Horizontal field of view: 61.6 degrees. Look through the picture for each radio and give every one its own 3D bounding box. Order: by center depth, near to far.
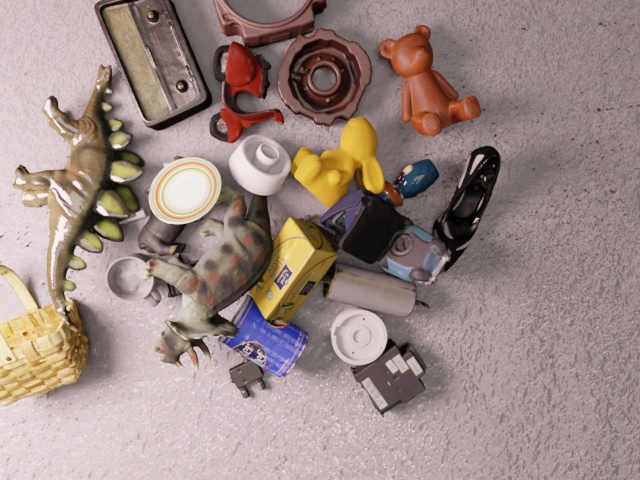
[{"bbox_3d":[-0.294,-0.326,0.969,0.131,0.073,0.229,-22,98,-3],"label":"radio"}]

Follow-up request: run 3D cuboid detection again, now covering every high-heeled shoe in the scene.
[{"bbox_3d":[0.283,-0.053,1.016,0.086,0.145,0.248,11,93,-6],"label":"high-heeled shoe"}]

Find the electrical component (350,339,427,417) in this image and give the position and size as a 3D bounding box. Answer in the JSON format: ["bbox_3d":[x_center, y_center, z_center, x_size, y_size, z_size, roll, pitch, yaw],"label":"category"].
[{"bbox_3d":[0.145,0.269,1.078,0.134,0.058,0.114,-33,100,-2],"label":"electrical component"}]

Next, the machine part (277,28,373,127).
[{"bbox_3d":[0.007,-0.302,1.011,0.179,0.056,0.179,0,96,-4],"label":"machine part"}]

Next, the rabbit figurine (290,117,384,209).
[{"bbox_3d":[0.049,-0.142,0.998,0.162,0.122,0.173,38,90,-13],"label":"rabbit figurine"}]

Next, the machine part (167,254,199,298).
[{"bbox_3d":[-0.231,0.061,1.031,0.139,0.039,0.084,-12,90,-3],"label":"machine part"}]

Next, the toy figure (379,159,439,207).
[{"bbox_3d":[0.158,-0.097,1.045,0.154,0.058,0.064,-33,92,3],"label":"toy figure"}]

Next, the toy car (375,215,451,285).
[{"bbox_3d":[0.182,0.030,1.032,0.109,0.162,0.102,-59,142,-3],"label":"toy car"}]

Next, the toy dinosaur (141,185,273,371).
[{"bbox_3d":[-0.161,0.041,0.948,0.192,0.131,0.405,38,74,5],"label":"toy dinosaur"}]

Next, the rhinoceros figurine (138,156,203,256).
[{"bbox_3d":[-0.276,-0.061,1.002,0.112,0.073,0.190,23,94,2],"label":"rhinoceros figurine"}]

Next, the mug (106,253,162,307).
[{"bbox_3d":[-0.329,0.069,0.988,0.081,0.107,0.109,-42,102,1],"label":"mug"}]

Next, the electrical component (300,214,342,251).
[{"bbox_3d":[-0.004,-0.003,1.046,0.102,0.045,0.078,25,121,-5],"label":"electrical component"}]

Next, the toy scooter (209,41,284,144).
[{"bbox_3d":[-0.129,-0.266,0.985,0.135,0.075,0.183,6,96,5],"label":"toy scooter"}]

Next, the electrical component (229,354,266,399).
[{"bbox_3d":[-0.148,0.264,1.066,0.063,0.021,0.094,-26,98,-2],"label":"electrical component"}]

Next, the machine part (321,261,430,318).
[{"bbox_3d":[0.096,0.096,1.041,0.243,0.079,0.079,14,94,-10],"label":"machine part"}]

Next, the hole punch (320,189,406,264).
[{"bbox_3d":[0.077,-0.034,0.987,0.142,0.092,0.115,30,101,-41],"label":"hole punch"}]

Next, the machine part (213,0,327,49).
[{"bbox_3d":[-0.099,-0.465,0.970,0.201,0.087,0.201,-15,95,-4],"label":"machine part"}]

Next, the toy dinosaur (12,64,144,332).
[{"bbox_3d":[-0.424,-0.084,0.948,0.199,0.105,0.471,15,84,-9],"label":"toy dinosaur"}]

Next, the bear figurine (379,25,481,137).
[{"bbox_3d":[0.199,-0.299,0.996,0.120,0.132,0.195,-21,103,-8],"label":"bear figurine"}]

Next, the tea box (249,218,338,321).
[{"bbox_3d":[-0.055,0.056,0.987,0.068,0.098,0.169,14,117,-45],"label":"tea box"}]
